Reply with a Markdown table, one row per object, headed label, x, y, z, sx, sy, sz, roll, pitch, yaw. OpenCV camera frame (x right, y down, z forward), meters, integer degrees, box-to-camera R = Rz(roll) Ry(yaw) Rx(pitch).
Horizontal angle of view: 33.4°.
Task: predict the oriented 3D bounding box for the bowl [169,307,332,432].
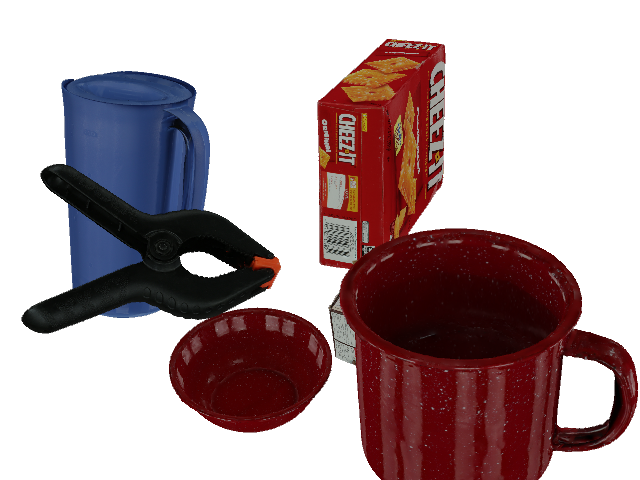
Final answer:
| label | x | y | z | sx | sy | sz | roll | pitch | yaw |
| --- | --- | --- | --- | --- | --- | --- | --- | --- | --- |
| bowl | -0.067 | 0.139 | 1.065 | 0.162 | 0.055 | 0.162 | -2 | 37 | 2 |

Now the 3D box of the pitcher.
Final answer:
| label | x | y | z | sx | sy | sz | roll | pitch | yaw |
| --- | --- | --- | --- | --- | --- | --- | --- | --- | --- |
| pitcher | -0.192 | -0.044 | 1.098 | 0.145 | 0.243 | 0.149 | 2 | 22 | -9 |

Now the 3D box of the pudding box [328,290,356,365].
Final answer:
| label | x | y | z | sx | sy | sz | roll | pitch | yaw |
| --- | --- | --- | --- | --- | --- | --- | --- | --- | --- |
| pudding box | 0.068 | 0.114 | 1.248 | 0.114 | 0.090 | 0.039 | 16 | 47 | 23 |

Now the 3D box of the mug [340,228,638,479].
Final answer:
| label | x | y | z | sx | sy | sz | roll | pitch | yaw |
| --- | --- | --- | --- | --- | --- | --- | --- | --- | --- |
| mug | 0.067 | 0.055 | 0.430 | 0.117 | 0.081 | 0.093 | 7 | 34 | 17 |

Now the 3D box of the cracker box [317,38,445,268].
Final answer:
| label | x | y | z | sx | sy | sz | roll | pitch | yaw |
| --- | --- | --- | --- | --- | --- | --- | --- | --- | --- |
| cracker box | 0.065 | -0.089 | 1.039 | 0.072 | 0.164 | 0.213 | 9 | 28 | 19 |

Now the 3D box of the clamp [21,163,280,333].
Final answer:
| label | x | y | z | sx | sy | sz | roll | pitch | yaw |
| --- | --- | --- | --- | --- | --- | --- | --- | --- | --- |
| clamp | -0.115 | 0.003 | 0.719 | 0.171 | 0.120 | 0.039 | 1 | -21 | -21 |
